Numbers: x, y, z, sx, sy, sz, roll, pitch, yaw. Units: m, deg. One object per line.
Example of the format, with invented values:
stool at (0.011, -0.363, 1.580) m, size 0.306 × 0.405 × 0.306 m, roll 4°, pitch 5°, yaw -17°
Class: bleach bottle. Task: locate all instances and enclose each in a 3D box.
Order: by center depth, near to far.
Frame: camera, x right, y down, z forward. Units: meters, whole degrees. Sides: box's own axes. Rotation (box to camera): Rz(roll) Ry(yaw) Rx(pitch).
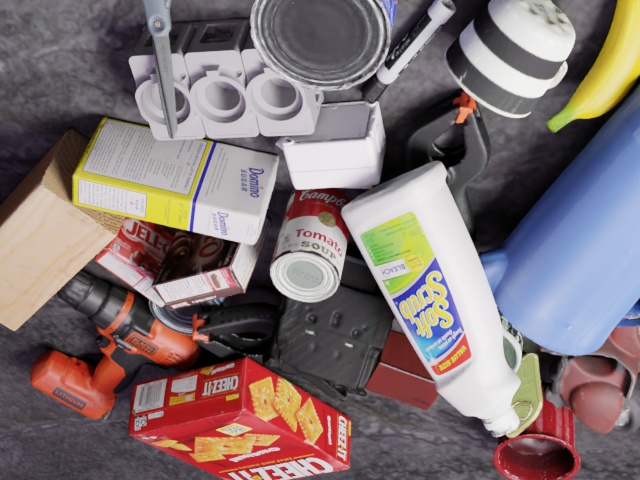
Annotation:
bleach bottle at (0.118, 0.061, 0.959) m, size 0.103 × 0.068 × 0.251 m, roll -22°, pitch 99°, yaw 39°

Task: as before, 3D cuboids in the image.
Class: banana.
banana at (0.239, -0.169, 0.839) m, size 0.037 × 0.069 × 0.198 m, roll 43°, pitch 137°, yaw 33°

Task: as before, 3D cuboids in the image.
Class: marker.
marker at (0.072, -0.160, 0.910) m, size 0.020 × 0.020 × 0.121 m, roll 30°, pitch 132°, yaw -16°

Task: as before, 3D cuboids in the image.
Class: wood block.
wood block at (-0.282, -0.007, 1.082) m, size 0.090 × 0.090 × 0.206 m, roll 36°, pitch 130°, yaw -21°

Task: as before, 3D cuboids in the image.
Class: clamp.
clamp at (0.098, -0.064, 0.982) m, size 0.120 × 0.039 × 0.171 m, roll 7°, pitch 131°, yaw -1°
clamp at (-0.031, 0.102, 1.146) m, size 0.209 × 0.036 × 0.165 m, roll 15°, pitch 133°, yaw -21°

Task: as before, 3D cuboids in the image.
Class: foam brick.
foam brick at (0.095, 0.142, 1.165) m, size 0.078 × 0.051 × 0.053 m, roll 20°, pitch 134°, yaw -7°

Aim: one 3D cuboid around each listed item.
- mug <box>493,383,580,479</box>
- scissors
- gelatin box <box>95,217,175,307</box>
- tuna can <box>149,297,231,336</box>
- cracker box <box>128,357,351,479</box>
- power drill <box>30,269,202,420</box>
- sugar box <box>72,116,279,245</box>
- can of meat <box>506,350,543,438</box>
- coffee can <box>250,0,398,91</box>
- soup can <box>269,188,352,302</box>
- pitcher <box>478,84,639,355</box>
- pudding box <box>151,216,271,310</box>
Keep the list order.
mug at (0.236, 0.221, 1.186) m, size 0.093 × 0.081 × 0.117 m, roll 15°, pitch 134°, yaw -2°
scissors at (-0.117, -0.191, 0.876) m, size 0.096 × 0.016 × 0.202 m, roll -18°, pitch 104°, yaw 12°
gelatin box at (-0.179, 0.014, 1.091) m, size 0.089 × 0.073 × 0.030 m, roll 39°, pitch 128°, yaw -22°
tuna can at (-0.141, 0.065, 1.157) m, size 0.086 × 0.033 × 0.086 m, roll 7°, pitch 134°, yaw 7°
cracker box at (-0.087, 0.215, 1.219) m, size 0.164 × 0.072 × 0.213 m, roll -17°, pitch 144°, yaw 29°
power drill at (-0.254, 0.122, 1.219) m, size 0.184 × 0.057 × 0.188 m, roll 35°, pitch 130°, yaw -20°
sugar box at (-0.133, -0.056, 1.002) m, size 0.176 × 0.093 × 0.048 m, roll 15°, pitch 135°, yaw -1°
can of meat at (0.181, 0.144, 1.120) m, size 0.084 × 0.057 × 0.102 m, roll 32°, pitch 148°, yaw 42°
coffee can at (0.010, -0.195, 0.807) m, size 0.103 × 0.140 × 0.103 m, roll 6°, pitch 134°, yaw 6°
soup can at (-0.007, 0.001, 1.021) m, size 0.068 × 0.102 × 0.068 m, roll 7°, pitch 133°, yaw 7°
pitcher at (0.267, -0.018, 0.932) m, size 0.145 × 0.148 × 0.243 m, roll 50°, pitch 133°, yaw 21°
pudding box at (-0.105, 0.013, 1.047) m, size 0.090 × 0.113 × 0.039 m, roll -15°, pitch 125°, yaw 24°
